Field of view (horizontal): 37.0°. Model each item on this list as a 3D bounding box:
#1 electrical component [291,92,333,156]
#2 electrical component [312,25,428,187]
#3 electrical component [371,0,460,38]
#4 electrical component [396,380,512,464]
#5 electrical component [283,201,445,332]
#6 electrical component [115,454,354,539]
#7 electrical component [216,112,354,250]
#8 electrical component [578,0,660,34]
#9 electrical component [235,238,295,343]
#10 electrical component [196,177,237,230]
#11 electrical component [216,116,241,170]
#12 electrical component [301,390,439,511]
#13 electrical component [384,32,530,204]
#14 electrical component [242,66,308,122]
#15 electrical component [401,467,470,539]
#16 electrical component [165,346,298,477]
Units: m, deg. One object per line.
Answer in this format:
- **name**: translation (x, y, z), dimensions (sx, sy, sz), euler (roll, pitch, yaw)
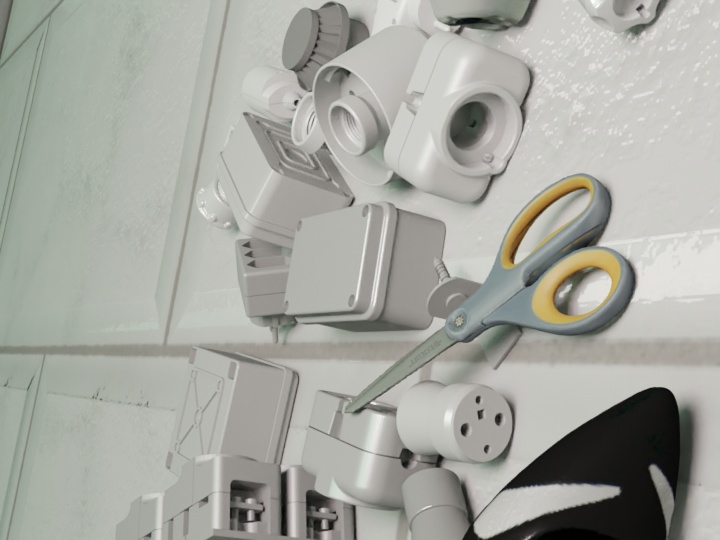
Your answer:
- **electrical component**: translation (-0.018, -0.107, 0.815), dimensions (0.066, 0.055, 0.048), euler (17, 93, 62)
- **electrical component**: translation (0.015, -0.109, 0.735), dimensions (0.099, 0.064, 0.099), euler (41, 147, 34)
- **electrical component**: translation (0.048, -0.183, 0.743), dimensions (0.077, 0.043, 0.079), euler (-67, 30, 16)
- **electrical component**: translation (0.054, 0.086, 0.611), dimensions (0.055, 0.045, 0.045), euler (-6, 73, 59)
- **electrical component**: translation (0.000, 0.000, 0.732), dimensions (0.113, 0.057, 0.078), euler (-8, 71, 60)
- **electrical component**: translation (-0.095, 0.186, 0.768), dimensions (0.186, 0.105, 0.060), euler (-39, 45, 48)
- **electrical component**: translation (-0.063, -0.068, 0.855), dimensions (0.057, 0.078, 0.113), euler (-60, 32, 22)
- **electrical component**: translation (0.135, -0.159, 0.579), dimensions (0.043, 0.043, 0.062), euler (-57, 33, 31)
- **electrical component**: translation (-0.071, 0.021, 0.857), dimensions (0.065, 0.047, 0.076), euler (-115, 21, -61)
- **electrical component**: translation (-0.118, -0.070, 0.990), dimensions (0.062, 0.048, 0.048), euler (-40, 44, 38)
- **electrical component**: translation (-0.088, -0.094, 0.935), dimensions (0.048, 0.055, 0.066), euler (37, 110, 60)
- **electrical component**: translation (0.005, 0.114, 0.675), dimensions (0.095, 0.054, 0.059), euler (8, 84, 61)
- **electrical component**: translation (0.062, -0.093, 0.668), dimensions (0.059, 0.054, 0.095), euler (44, 116, 58)
- **electrical component**: translation (-0.070, -0.152, 0.940), dimensions (0.081, 0.043, 0.043), euler (35, 108, 60)
- **electrical component**: translation (0.045, 0.145, 0.606), dimensions (0.044, 0.044, 0.065), euler (-55, 30, 33)
- **electrical component**: translation (-0.106, 0.122, 0.867), dimensions (0.109, 0.056, 0.108), euler (7, 84, 61)
